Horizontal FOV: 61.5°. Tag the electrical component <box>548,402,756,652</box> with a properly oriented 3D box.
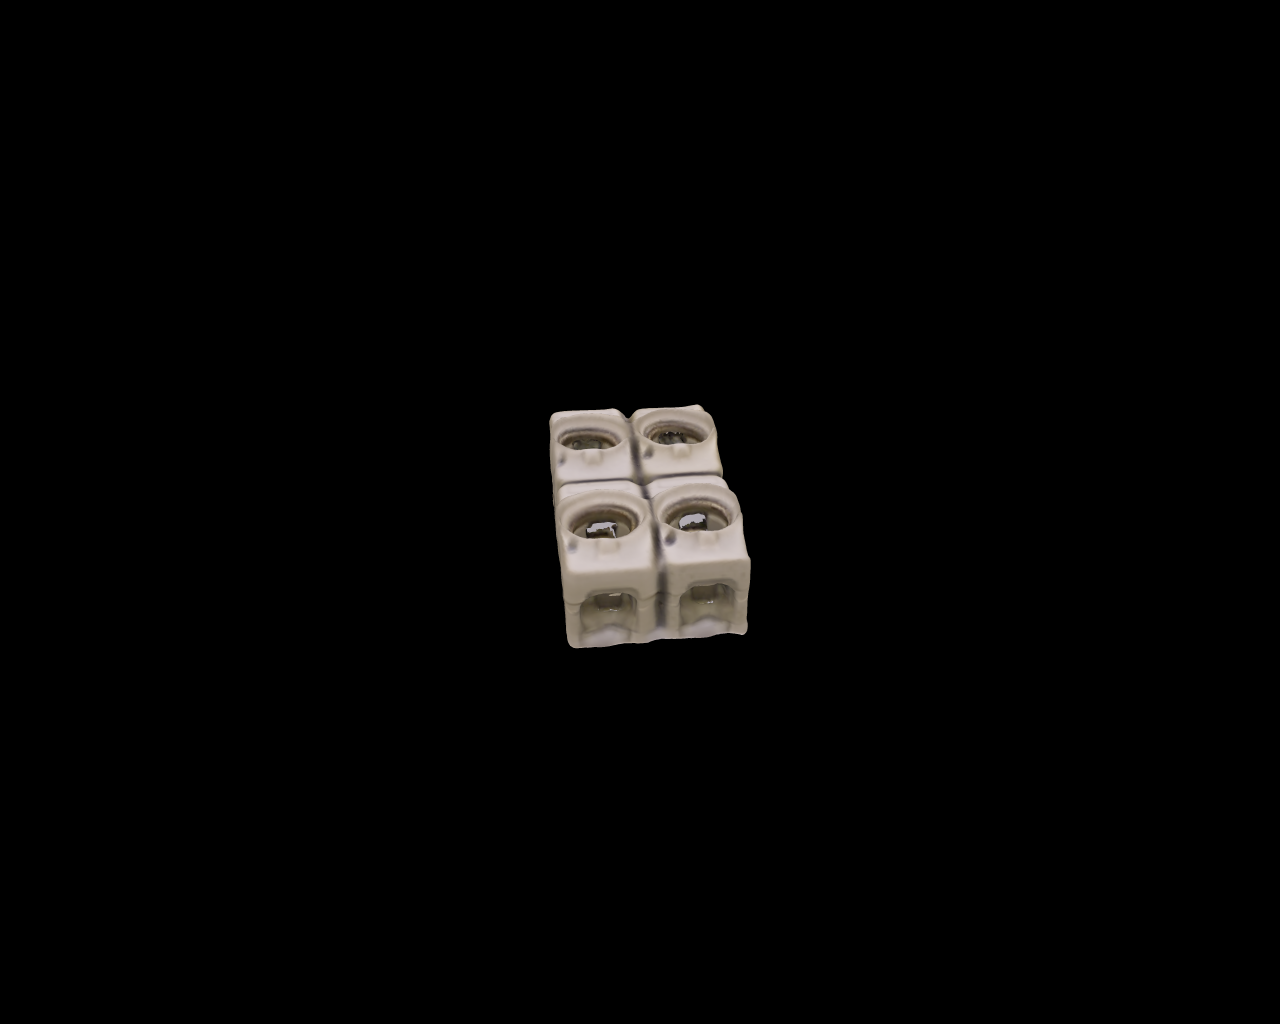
[{"bbox_3d":[0.001,-0.003,0.650,0.105,0.060,0.186,-3,34,-5],"label":"electrical component"}]
